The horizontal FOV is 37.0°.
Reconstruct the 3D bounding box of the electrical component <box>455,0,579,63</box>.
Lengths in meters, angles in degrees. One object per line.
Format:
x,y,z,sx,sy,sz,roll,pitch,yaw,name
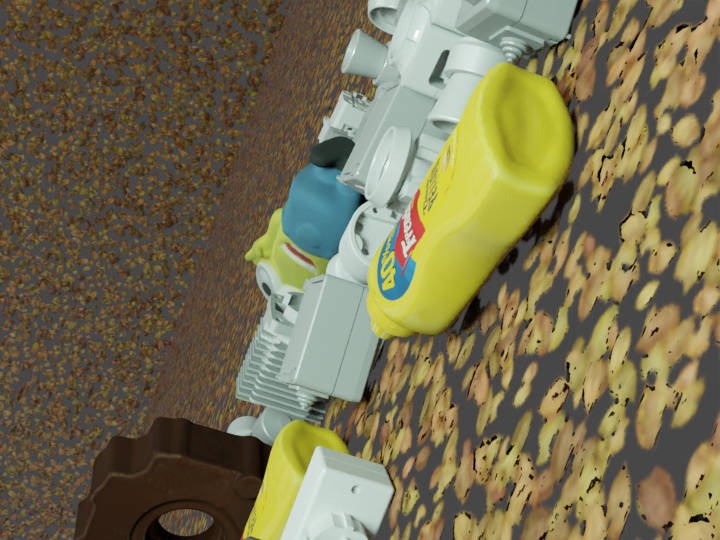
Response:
0.094,-0.170,0.632,0.062,0.061,0.096,177,111,-77,electrical component

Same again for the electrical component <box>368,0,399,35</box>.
0.040,-0.256,1.006,0.078,0.058,0.057,148,142,-71,electrical component

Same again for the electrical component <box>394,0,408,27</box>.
0.064,-0.215,0.854,0.080,0.051,0.080,-161,90,-78,electrical component

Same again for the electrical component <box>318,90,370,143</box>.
-0.012,-0.147,1.106,0.081,0.042,0.063,-98,31,-63,electrical component

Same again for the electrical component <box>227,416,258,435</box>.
-0.111,0.175,1.060,0.078,0.040,0.040,-109,40,-71,electrical component

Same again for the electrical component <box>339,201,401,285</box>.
0.014,-0.018,0.775,0.047,0.055,0.055,132,155,-69,electrical component

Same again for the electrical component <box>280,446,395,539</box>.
-0.014,0.161,0.641,0.075,0.047,0.083,-124,54,-75,electrical component

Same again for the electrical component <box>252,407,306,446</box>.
-0.076,0.146,0.950,0.078,0.040,0.040,127,158,-55,electrical component

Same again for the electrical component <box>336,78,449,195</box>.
0.034,-0.096,0.798,0.096,0.061,0.062,-64,12,-4,electrical component

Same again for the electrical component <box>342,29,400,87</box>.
0.016,-0.201,1.034,0.045,0.055,0.045,-161,90,-78,electrical component

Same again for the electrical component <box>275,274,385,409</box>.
-0.018,0.057,0.781,0.062,0.061,0.096,165,123,-75,electrical component

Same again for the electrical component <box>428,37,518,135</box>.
0.072,-0.114,0.682,0.045,0.045,0.055,-175,104,-77,electrical component

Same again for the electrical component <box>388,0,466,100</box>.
0.078,-0.200,0.746,0.089,0.062,0.150,-89,22,-55,electrical component

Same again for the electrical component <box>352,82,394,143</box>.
0.027,-0.131,0.906,0.077,0.043,0.079,130,157,-59,electrical component

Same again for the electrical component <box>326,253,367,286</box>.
0.000,0.000,0.836,0.078,0.040,0.040,152,136,-72,electrical component

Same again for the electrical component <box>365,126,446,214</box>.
0.039,-0.062,0.721,0.078,0.057,0.058,154,134,-73,electrical component

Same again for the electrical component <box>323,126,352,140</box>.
-0.010,-0.086,0.968,0.058,0.057,0.078,124,160,-51,electrical component
